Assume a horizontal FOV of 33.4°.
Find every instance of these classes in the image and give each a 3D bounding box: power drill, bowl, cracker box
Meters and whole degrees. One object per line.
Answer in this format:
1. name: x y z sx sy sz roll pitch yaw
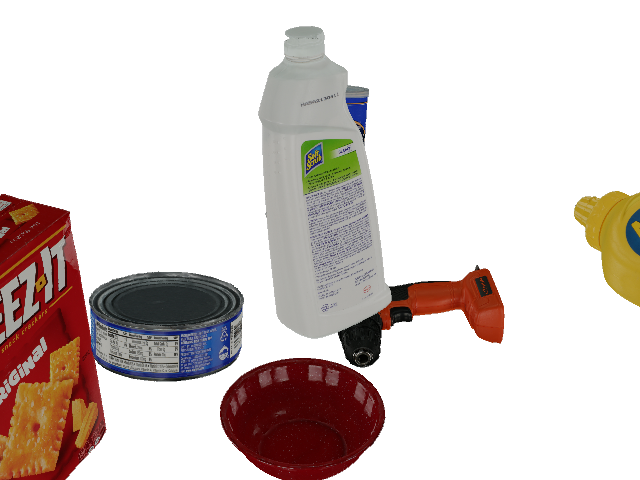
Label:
1. power drill: 0.110 0.084 1.216 0.187 0.057 0.184 -1 27 -1
2. bowl: -0.017 0.186 1.054 0.162 0.055 0.162 0 32 0
3. cracker box: -0.233 0.100 0.763 0.072 0.214 0.164 12 34 20

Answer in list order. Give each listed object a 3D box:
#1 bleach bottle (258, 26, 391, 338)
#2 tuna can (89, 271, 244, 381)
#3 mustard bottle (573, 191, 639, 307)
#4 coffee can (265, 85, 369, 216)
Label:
1. bleach bottle: 0.002 -0.049 0.864 0.102 0.251 0.068 -24 33 -33
2. tuna can: -0.086 0.047 0.601 0.086 0.034 0.086 2 18 -1
3. mustard bottle: 0.231 0.014 0.648 0.096 0.058 0.192 -25 36 -26
4. coffee can: -0.004 -0.093 1.127 0.103 0.140 0.103 3 12 -1
